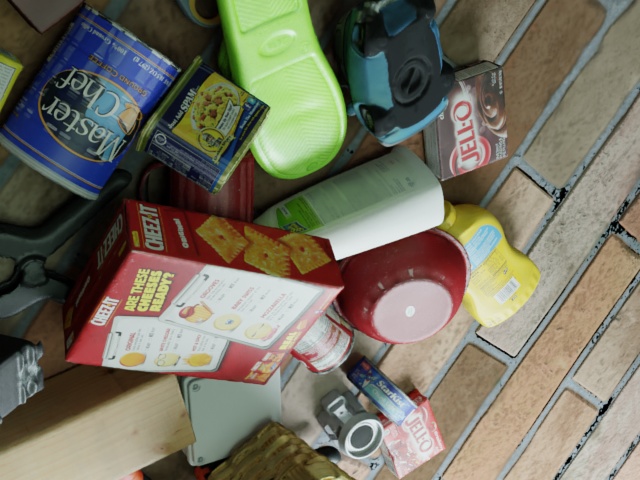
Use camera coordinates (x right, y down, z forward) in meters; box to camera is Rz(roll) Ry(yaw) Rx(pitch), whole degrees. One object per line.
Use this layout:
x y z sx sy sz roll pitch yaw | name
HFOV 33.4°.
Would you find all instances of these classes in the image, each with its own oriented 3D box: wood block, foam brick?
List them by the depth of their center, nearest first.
-0.246 -0.221 0.899 0.051 0.053 0.078 -44 123 -7 | foam brick
-0.240 0.188 1.050 0.205 0.091 0.090 -23 120 -19 | wood block

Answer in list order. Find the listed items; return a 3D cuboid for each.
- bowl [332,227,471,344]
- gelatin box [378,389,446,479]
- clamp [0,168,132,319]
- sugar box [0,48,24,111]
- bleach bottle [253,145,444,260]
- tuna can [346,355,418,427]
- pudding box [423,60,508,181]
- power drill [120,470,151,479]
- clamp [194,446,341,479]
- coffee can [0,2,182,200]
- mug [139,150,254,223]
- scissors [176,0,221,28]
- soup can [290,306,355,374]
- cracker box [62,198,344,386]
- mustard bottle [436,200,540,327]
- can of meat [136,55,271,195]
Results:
0.095 0.062 1.176 0.162 0.055 0.162 -6 127 -8 | bowl
0.108 0.238 1.306 0.073 0.030 0.089 -30 122 -16 | gelatin box
-0.265 0.014 0.994 0.209 0.036 0.165 -4 113 -26 | clamp
-0.334 -0.094 0.907 0.093 0.048 0.176 24 101 -34 | sugar box
-0.003 -0.018 1.105 0.250 0.103 0.068 -20 128 -14 | bleach bottle
0.071 0.173 1.224 0.034 0.086 0.086 -46 125 -3 | tuna can
0.158 -0.132 1.173 0.090 0.039 0.113 -21 120 -21 | pudding box
-0.211 0.312 1.138 0.184 0.057 0.187 -38 125 -3 | power drill
-0.058 0.271 1.218 0.171 0.039 0.120 24 100 -36 | clamp
-0.202 -0.120 0.934 0.102 0.103 0.140 33 92 -35 | coffee can
-0.117 -0.048 1.031 0.117 0.093 0.081 4 106 6 | mug
-0.145 -0.226 0.953 0.201 0.016 0.096 -21 127 -34 | scissors
-0.019 0.090 1.148 0.068 0.069 0.102 -48 125 -4 | soup can
-0.111 0.053 0.995 0.213 0.072 0.164 12 133 -30 | cracker box
0.173 0.014 1.231 0.096 0.058 0.191 -45 125 1 | mustard bottle
-0.102 -0.102 0.960 0.084 0.058 0.102 32 60 -4 | can of meat
